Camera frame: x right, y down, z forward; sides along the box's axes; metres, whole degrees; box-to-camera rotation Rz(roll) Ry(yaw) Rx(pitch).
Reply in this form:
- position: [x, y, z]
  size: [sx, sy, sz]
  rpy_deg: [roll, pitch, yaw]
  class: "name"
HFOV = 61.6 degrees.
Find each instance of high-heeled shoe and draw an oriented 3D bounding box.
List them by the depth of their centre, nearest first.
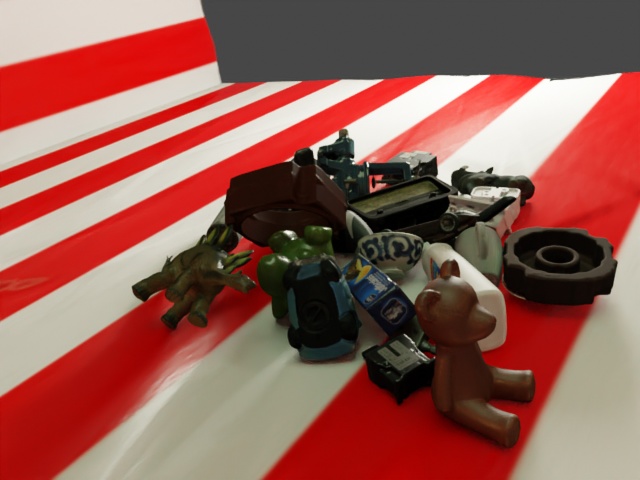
- position: [-0.002, -0.003, 1.105]
  size: [0.145, 0.086, 0.249]
  rpy_deg: [-22, 21, -26]
  class: "high-heeled shoe"

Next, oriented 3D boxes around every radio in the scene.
- position: [0.180, -0.065, 1.167]
  size: [0.230, 0.073, 0.131]
  rpy_deg: [-19, 28, -16]
  class: "radio"

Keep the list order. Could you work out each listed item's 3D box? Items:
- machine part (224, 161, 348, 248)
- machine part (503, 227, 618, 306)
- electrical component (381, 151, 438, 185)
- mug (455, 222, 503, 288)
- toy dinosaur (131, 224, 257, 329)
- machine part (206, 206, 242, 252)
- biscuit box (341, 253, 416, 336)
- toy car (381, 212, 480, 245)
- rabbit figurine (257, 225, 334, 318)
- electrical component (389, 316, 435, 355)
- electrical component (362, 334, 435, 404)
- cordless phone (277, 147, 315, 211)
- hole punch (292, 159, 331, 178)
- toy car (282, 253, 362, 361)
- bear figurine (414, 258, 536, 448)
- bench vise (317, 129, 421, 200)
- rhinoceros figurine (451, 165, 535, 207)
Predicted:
- position: [-0.064, -0.056, 1.020]
  size: [0.202, 0.200, 0.087]
  rpy_deg: [-14, 63, 23]
  class: "machine part"
- position: [0.382, 0.040, 0.865]
  size: [0.179, 0.056, 0.179]
  rpy_deg: [-8, 28, 4]
  class: "machine part"
- position: [0.240, -0.187, 1.400]
  size: [0.115, 0.058, 0.134]
  rpy_deg: [18, 38, 40]
  class: "electrical component"
- position: [0.279, 0.031, 0.922]
  size: [0.081, 0.109, 0.107]
  rpy_deg: [2, 42, 5]
  class: "mug"
- position: [-0.234, 0.064, 0.995]
  size: [0.472, 0.105, 0.198]
  rpy_deg: [-2, 36, 52]
  class: "toy dinosaur"
- position: [-0.207, -0.042, 1.263]
  size: [0.079, 0.079, 0.243]
  rpy_deg: [-6, 27, 10]
  class: "machine part"
- position: [0.085, 0.082, 0.862]
  size: [0.059, 0.062, 0.203]
  rpy_deg: [-40, 16, -2]
  class: "biscuit box"
- position: [0.204, -0.013, 1.018]
  size: [0.202, 0.053, 0.089]
  rpy_deg: [-14, -11, 39]
  class: "toy car"
- position: [-0.056, 0.059, 0.927]
  size: [0.121, 0.159, 0.170]
  rpy_deg: [0, 10, 26]
  class: "rabbit figurine"
- position: [0.151, 0.137, 0.825]
  size: [0.102, 0.045, 0.078]
  rpy_deg: [6, 58, 34]
  class: "electrical component"
- position: [0.104, 0.172, 0.767]
  size: [0.075, 0.047, 0.119]
  rpy_deg: [-21, 30, -20]
  class: "electrical component"
- position: [-0.057, -0.110, 1.221]
  size: [0.147, 0.184, 0.089]
  rpy_deg: [-21, 33, -19]
  class: "cordless phone"
- position: [-0.034, -0.159, 1.437]
  size: [0.116, 0.092, 0.142]
  rpy_deg: [28, 34, 8]
  class: "hole punch"
- position: [0.003, 0.103, 0.851]
  size: [0.109, 0.161, 0.103]
  rpy_deg: [-14, -4, 12]
  class: "toy car"
- position: [0.188, 0.130, 0.655]
  size: [0.132, 0.195, 0.120]
  rpy_deg: [9, 30, 32]
  class: "bear figurine"
- position: [0.114, -0.159, 1.271]
  size: [0.241, 0.128, 0.223]
  rpy_deg: [-1, 64, 0]
  class: "bench vise"
- position: [0.383, -0.126, 1.213]
  size: [0.191, 0.073, 0.112]
  rpy_deg: [12, 36, 37]
  class: "rhinoceros figurine"
